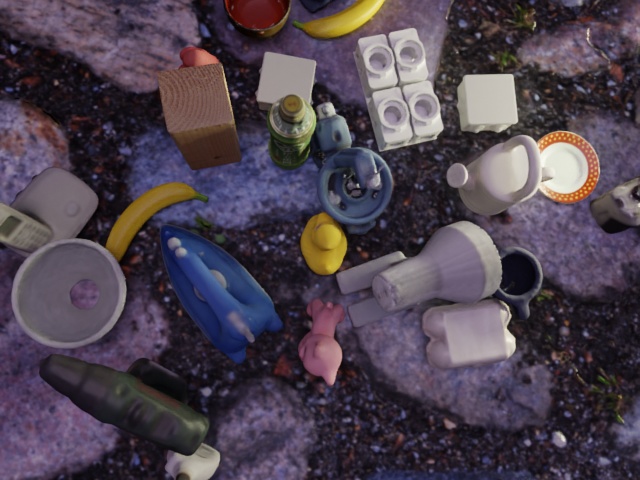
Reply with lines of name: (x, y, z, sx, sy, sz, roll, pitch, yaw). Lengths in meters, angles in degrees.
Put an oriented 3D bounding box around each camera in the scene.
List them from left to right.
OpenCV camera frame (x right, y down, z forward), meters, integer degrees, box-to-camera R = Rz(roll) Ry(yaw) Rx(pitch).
camera: (0.568, -0.045, 0.977, 0.143, 0.100, 0.137, -25, 85, -8)

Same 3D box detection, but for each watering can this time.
watering can: (0.291, -0.101, 0.913, 0.173, 0.194, 0.101, -26, 85, -8)

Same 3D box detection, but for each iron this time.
iron: (-0.173, 0.065, 0.877, 0.119, 0.141, 0.258, -41, 88, -8)

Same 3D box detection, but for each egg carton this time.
egg carton: (0.243, 0.155, 0.938, 0.150, 0.069, 0.107, -8, 83, -6)

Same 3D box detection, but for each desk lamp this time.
desk lamp: (0.144, 0.061, 0.869, 0.203, 0.213, 0.118, -20, 85, -7)

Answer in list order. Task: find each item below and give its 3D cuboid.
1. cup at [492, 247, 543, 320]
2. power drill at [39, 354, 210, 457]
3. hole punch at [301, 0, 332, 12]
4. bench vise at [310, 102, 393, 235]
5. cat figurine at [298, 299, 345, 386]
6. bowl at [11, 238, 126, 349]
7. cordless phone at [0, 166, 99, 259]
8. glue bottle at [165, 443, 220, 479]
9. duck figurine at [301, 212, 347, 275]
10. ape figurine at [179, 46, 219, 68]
cup: (0.307, 0.074, 0.942, 0.092, 0.095, 0.118, -13, 84, -6)
power drill: (-0.262, 0.223, 0.815, 0.229, 0.208, 0.076, 28, 81, -1)
hole punch: (-0.002, -0.473, 0.987, 0.101, 0.091, 0.108, -35, 87, -8)
bench vise: (0.034, -0.115, 0.879, 0.121, 0.219, 0.207, -38, 87, -8)
cat figurine: (0.005, 0.157, 0.893, 0.067, 0.117, 0.128, 11, 82, -3)
bowl: (-0.378, 0.084, 0.890, 0.167, 0.074, 0.167, 1, 83, -5)
cordless phone: (-0.421, -0.046, 0.847, 0.094, 0.185, 0.148, 34, 81, 0)
glue bottle: (-0.189, 0.327, 0.825, 0.078, 0.173, 0.037, 27, 81, -1)
duck figurine: (0.009, 0.003, 0.929, 0.077, 0.086, 0.104, -1, 83, -5)
ape figurine: (-0.202, -0.287, 0.945, 0.076, 0.092, 0.078, -1, 83, -5)
